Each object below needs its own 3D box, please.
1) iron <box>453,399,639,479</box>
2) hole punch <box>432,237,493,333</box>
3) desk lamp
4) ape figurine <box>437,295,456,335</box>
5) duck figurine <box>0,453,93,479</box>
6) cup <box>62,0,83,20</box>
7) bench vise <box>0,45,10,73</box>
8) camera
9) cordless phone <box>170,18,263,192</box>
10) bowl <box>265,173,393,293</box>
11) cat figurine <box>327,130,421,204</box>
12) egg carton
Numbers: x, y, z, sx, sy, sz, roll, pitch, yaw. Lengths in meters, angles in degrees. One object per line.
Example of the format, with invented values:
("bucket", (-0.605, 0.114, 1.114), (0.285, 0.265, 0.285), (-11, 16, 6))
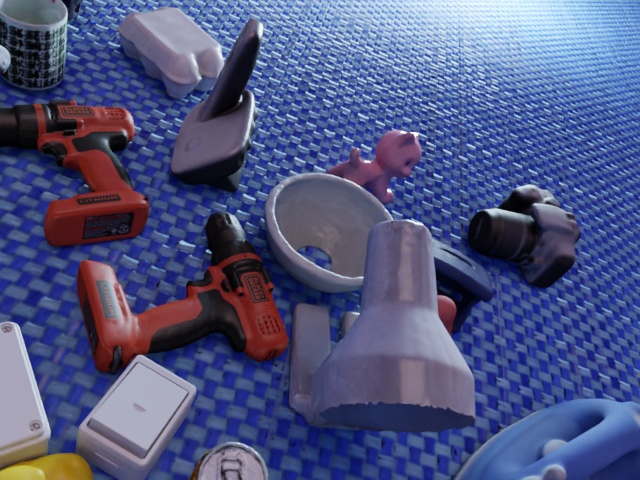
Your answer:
("iron", (0.228, 0.220, 0.546), (0.259, 0.141, 0.118), (-12, 57, -34))
("hole punch", (0.157, 0.040, 0.709), (0.108, 0.091, 0.101), (31, 44, 3))
("desk lamp", (0.044, 0.096, 0.516), (0.118, 0.213, 0.203), (12, 47, -16))
("ape figurine", (0.120, 0.093, 0.643), (0.076, 0.092, 0.078), (20, 45, -9))
("duck figurine", (-0.210, 0.186, 0.403), (0.077, 0.086, 0.105), (43, 46, 15))
("cup", (-0.358, -0.354, 0.808), (0.092, 0.095, 0.117), (-26, 66, -40))
("bench vise", (-0.430, -0.255, 0.595), (0.208, 0.219, 0.121), (8, 48, -19))
("camera", (0.286, -0.021, 0.819), (0.137, 0.100, 0.143), (11, 47, -17))
("cordless phone", (-0.115, -0.164, 0.692), (0.094, 0.185, 0.147), (12, 47, -16))
("bowl", (0.006, 0.002, 0.681), (0.168, 0.074, 0.167), (14, 46, -15))
("cat figurine", (0.085, -0.110, 0.789), (0.128, 0.117, 0.067), (-9, 55, -32))
("egg carton", (-0.211, -0.273, 0.825), (0.150, 0.069, 0.107), (42, 46, 14))
